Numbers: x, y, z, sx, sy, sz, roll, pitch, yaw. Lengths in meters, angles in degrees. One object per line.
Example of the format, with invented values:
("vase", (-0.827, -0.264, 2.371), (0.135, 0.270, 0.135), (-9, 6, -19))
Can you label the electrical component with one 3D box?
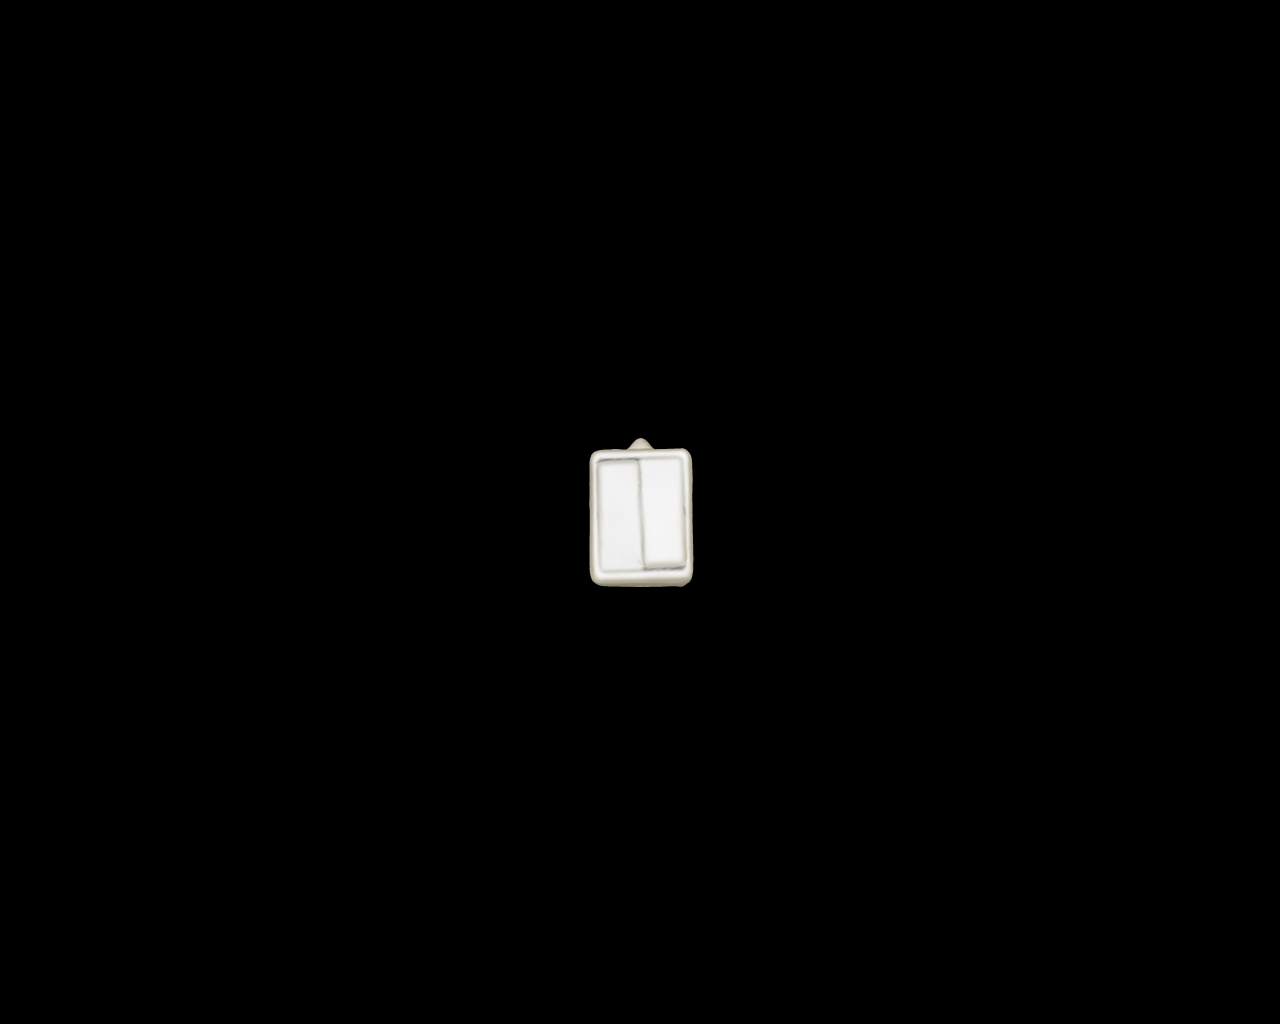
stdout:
("electrical component", (0.001, -0.003, 0.650), (0.062, 0.096, 0.061), (0, -7, 0))
